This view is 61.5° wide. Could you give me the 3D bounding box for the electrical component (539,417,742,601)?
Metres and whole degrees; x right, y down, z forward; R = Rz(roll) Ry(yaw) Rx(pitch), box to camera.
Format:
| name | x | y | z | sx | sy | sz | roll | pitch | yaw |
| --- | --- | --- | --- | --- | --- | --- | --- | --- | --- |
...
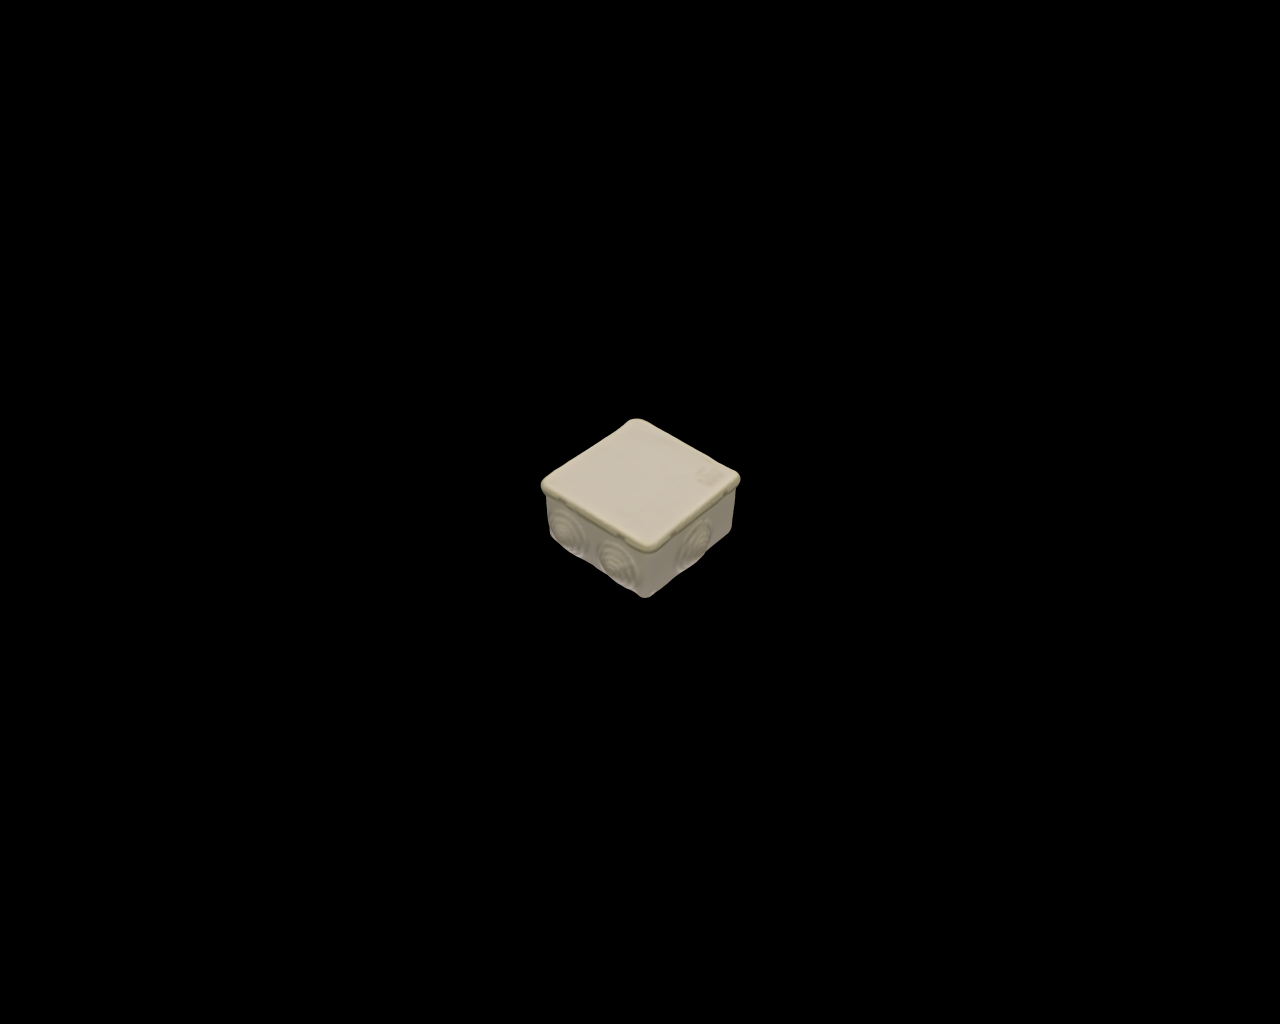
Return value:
| name | x | y | z | sx | sy | sz | roll | pitch | yaw |
| --- | --- | --- | --- | --- | --- | --- | --- | --- | --- |
| electrical component | 0.001 | -0.003 | 0.650 | 0.100 | 0.048 | 0.100 | 31 | 51 | 30 |
